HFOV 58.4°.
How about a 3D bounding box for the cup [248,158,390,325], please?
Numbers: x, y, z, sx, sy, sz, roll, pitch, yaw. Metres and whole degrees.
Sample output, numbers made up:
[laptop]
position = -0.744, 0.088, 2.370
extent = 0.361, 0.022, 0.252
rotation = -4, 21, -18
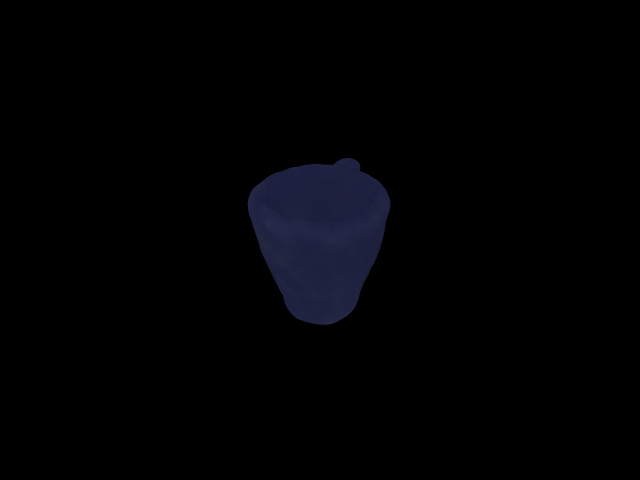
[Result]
[cup]
position = 0.004, 0.001, 0.400
extent = 0.091, 0.095, 0.118
rotation = 10, 34, 16
